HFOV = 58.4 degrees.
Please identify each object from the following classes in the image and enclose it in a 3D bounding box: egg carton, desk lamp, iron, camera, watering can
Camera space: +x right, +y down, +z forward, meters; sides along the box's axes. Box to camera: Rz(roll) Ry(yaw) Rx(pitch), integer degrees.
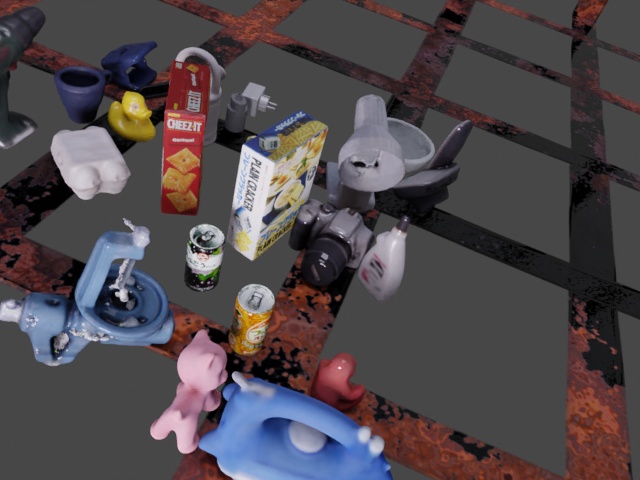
[{"bbox_3d":[-0.407,-0.140,1.011,0.107,0.069,0.150,-18,53,-33],"label":"egg carton"},{"bbox_3d":[0.079,-0.152,1.088,0.118,0.213,0.203,8,43,-11],"label":"desk lamp"},{"bbox_3d":[-0.008,0.240,0.702,0.258,0.141,0.119,19,42,1],"label":"iron"},{"bbox_3d":[0.009,0.004,0.985,0.143,0.101,0.137,27,43,10],"label":"camera"},{"bbox_3d":[-0.245,-0.293,1.135,0.101,0.194,0.172,9,43,-10],"label":"watering can"}]

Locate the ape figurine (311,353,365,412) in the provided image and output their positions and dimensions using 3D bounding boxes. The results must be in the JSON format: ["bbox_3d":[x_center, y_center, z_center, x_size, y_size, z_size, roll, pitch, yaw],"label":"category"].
[{"bbox_3d":[0.026,0.193,0.800,0.076,0.092,0.077,-18,53,-33],"label":"ape figurine"}]

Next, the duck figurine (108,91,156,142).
[{"bbox_3d":[-0.371,-0.253,1.130,0.104,0.086,0.078,32,44,15],"label":"duck figurine"}]

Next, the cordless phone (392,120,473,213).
[{"bbox_3d":[0.237,-0.160,1.173,0.094,0.185,0.148,38,46,20],"label":"cordless phone"}]

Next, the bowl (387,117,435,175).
[{"bbox_3d":[0.162,-0.195,1.265,0.167,0.075,0.167,10,43,-9],"label":"bowl"}]

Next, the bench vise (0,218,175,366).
[{"bbox_3d":[-0.283,0.075,0.719,0.208,0.220,0.121,-17,53,-33],"label":"bench vise"}]

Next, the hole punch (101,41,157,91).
[{"bbox_3d":[-0.419,-0.394,1.256,0.101,0.091,0.109,19,42,0],"label":"hole punch"}]

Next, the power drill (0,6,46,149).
[{"bbox_3d":[-0.556,-0.277,0.998,0.075,0.208,0.230,22,42,4],"label":"power drill"}]

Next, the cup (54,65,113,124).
[{"bbox_3d":[-0.457,-0.283,1.124,0.091,0.095,0.118,34,44,16],"label":"cup"}]

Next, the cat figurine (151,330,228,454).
[{"bbox_3d":[-0.158,0.183,0.726,0.067,0.118,0.128,21,42,3],"label":"cat figurine"}]

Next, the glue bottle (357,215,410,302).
[{"bbox_3d":[0.114,0.023,0.948,0.037,0.173,0.078,-21,55,-35],"label":"glue bottle"}]
